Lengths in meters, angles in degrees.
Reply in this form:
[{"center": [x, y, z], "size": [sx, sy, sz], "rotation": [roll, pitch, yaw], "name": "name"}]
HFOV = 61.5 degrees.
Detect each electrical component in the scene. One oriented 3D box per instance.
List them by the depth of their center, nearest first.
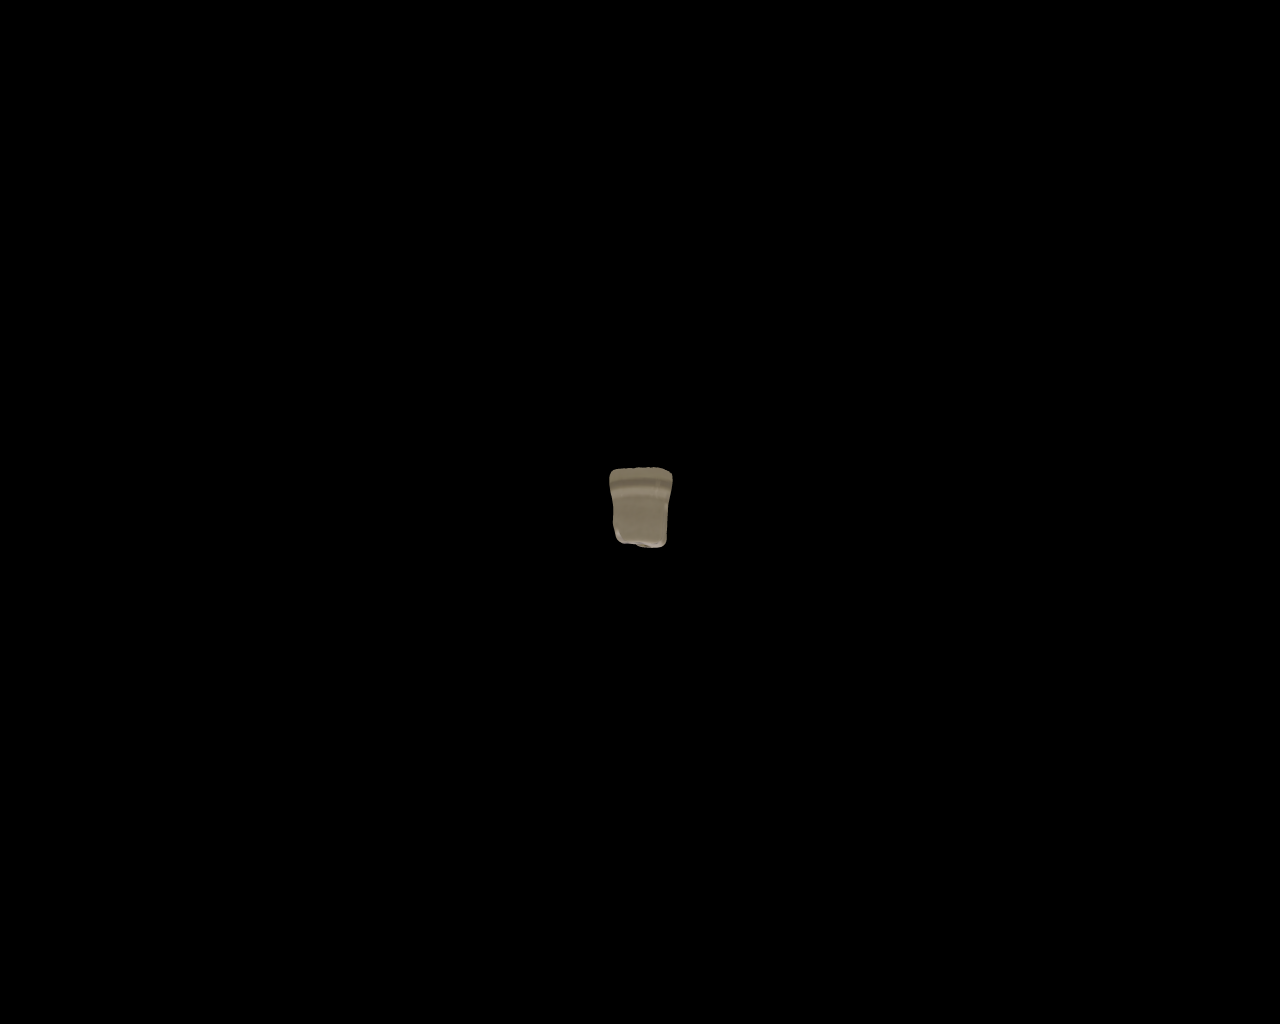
[{"center": [0.001, -0.003, 0.650], "size": [0.040, 0.046, 0.040], "rotation": [0, -9, 0], "name": "electrical component"}]
